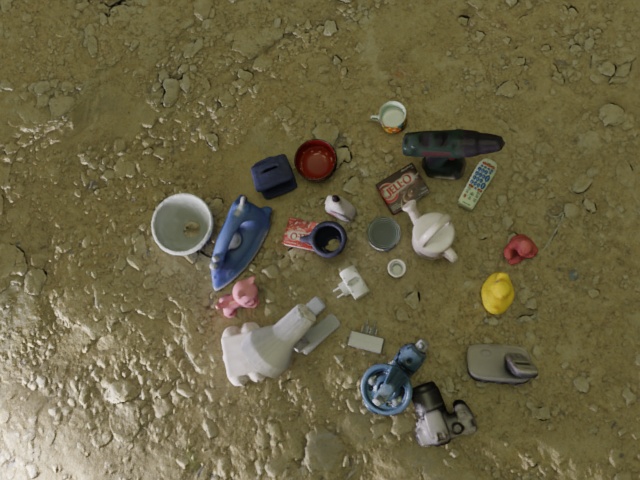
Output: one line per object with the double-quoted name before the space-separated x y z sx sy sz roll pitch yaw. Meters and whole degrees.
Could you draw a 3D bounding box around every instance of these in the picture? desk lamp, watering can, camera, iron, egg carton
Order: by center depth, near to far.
"camera" 0.278 0.400 1.334 0.143 0.101 0.137 -20 78 4
"desk lamp" -0.068 0.222 1.357 0.203 0.214 0.118 -42 77 -1
"watering can" 0.264 -0.019 1.364 0.172 0.194 0.101 28 85 12
"egg carton" -0.189 0.286 1.436 0.107 0.069 0.150 -15 78 5
"iron" -0.226 0.006 1.454 0.118 0.141 0.258 24 84 12

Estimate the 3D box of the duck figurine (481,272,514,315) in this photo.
"duck figurine" 0.430 0.126 1.371 0.077 0.086 0.105 12 82 10

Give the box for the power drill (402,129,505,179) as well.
"power drill" 0.314 -0.212 1.385 0.229 0.208 0.076 4 80 9

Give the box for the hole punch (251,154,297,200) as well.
"hole punch" -0.126 -0.172 1.499 0.108 0.091 0.101 -22 77 4

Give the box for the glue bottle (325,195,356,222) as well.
"glue bottle" 0.045 -0.086 1.417 0.078 0.173 0.037 19 83 11

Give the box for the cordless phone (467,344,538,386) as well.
"cordless phone" 0.411 0.283 1.294 0.147 0.185 0.094 -1 80 8

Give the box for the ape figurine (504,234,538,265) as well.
"ape figurine" 0.487 0.020 1.379 0.077 0.092 0.076 11 81 10

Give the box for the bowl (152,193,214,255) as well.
"bowl" -0.353 -0.036 1.514 0.167 0.075 0.167 -1 80 8

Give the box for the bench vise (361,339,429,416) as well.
"bench vise" 0.164 0.307 1.306 0.121 0.220 0.207 21 83 11

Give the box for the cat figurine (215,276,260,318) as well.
"cat figurine" -0.204 0.143 1.439 0.128 0.118 0.067 -27 77 2

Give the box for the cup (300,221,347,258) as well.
"cup" 0.013 0.005 1.445 0.117 0.095 0.092 -2 80 8
